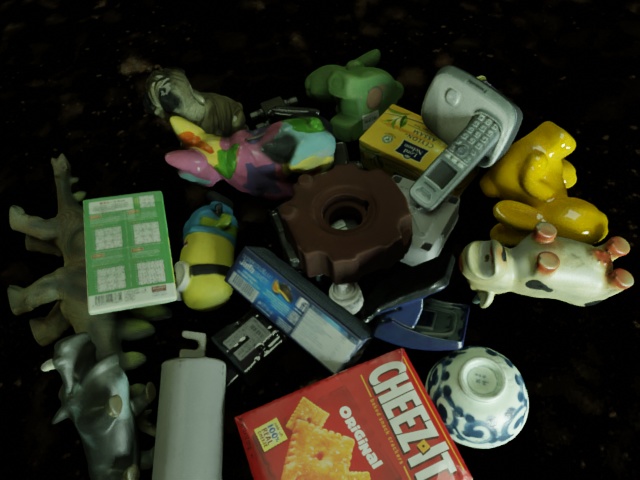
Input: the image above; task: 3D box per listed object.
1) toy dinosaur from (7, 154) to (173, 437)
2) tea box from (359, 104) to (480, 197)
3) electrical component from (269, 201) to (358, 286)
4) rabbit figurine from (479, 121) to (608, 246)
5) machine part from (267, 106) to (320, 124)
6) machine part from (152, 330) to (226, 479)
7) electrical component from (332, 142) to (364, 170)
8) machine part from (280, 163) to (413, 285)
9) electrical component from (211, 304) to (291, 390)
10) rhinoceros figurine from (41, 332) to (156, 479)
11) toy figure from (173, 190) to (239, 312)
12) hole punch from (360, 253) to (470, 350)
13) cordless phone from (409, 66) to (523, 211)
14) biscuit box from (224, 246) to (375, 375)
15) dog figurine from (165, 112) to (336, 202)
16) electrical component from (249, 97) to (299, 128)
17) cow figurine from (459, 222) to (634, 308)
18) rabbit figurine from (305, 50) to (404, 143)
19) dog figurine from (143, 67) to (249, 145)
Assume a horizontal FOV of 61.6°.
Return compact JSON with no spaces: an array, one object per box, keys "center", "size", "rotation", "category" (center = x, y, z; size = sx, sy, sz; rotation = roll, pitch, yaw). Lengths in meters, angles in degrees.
[{"center":[-0.312,0.065,0.744],"size":[0.199,0.105,0.471],"rotation":[-17,66,-10],"category":"toy dinosaur"},{"center":[0.156,-0.132,0.841],"size":[0.170,0.068,0.098],"rotation":[30,64,23],"category":"tea box"},{"center":[-0.002,-0.002,0.777],"size":[0.115,0.058,0.134],"rotation":[-20,55,-5],"category":"electrical component"},{"center":[0.309,-0.056,0.737],"size":[0.162,0.121,0.173],"rotation":[-26,57,-5],"category":"rabbit figurine"},{"center":[-0.038,-0.200,0.883],"size":[0.084,0.139,0.039],"rotation":[1,99,6],"category":"machine part"},{"center":[-0.147,0.224,0.612],"size":[0.079,0.079,0.243],"rotation":[-4,64,4],"category":"machine part"},{"center":[0.043,-0.113,0.828],"size":[0.045,0.102,0.078],"rotation":[-9,88,8],"category":"electrical component"},{"center":[0.035,-0.027,0.718],"size":[0.179,0.056,0.179],"rotation":[-3,53,4],"category":"machine part"},{"center":[-0.104,0.147,0.693],"size":[0.119,0.047,0.075],"rotation":[-37,58,-19],"category":"electrical component"},{"center":[-0.251,0.198,0.622],"size":[0.112,0.073,0.190],"rotation":[-17,92,25],"category":"rhinoceros figurine"},{"center":[-0.157,0.015,0.772],"size":[0.089,0.082,0.180],"rotation":[3,53,9],"category":"toy figure"},{"center":[0.124,0.085,0.669],"size":[0.116,0.092,0.142],"rotation":[-21,13,26],"category":"hole punch"},{"center":[0.177,-0.138,0.761],"size":[0.184,0.088,0.147],"rotation":[-47,61,4],"category":"cordless phone"},{"center":[-0.029,0.086,0.694],"size":[0.203,0.062,0.059],"rotation":[37,103,22],"category":"biscuit box"},{"center":[-0.110,-0.131,0.787],"size":[0.219,0.191,0.108],"rotation":[13,58,-27],"category":"dog figurine"},{"center":[-0.077,-0.226,0.963],"size":[0.094,0.021,0.063],"rotation":[-23,56,-10],"category":"electrical component"},{"center":[0.274,0.038,0.689],"size":[0.195,0.127,0.085],"rotation":[9,57,-4],"category":"cow figurine"},{"center":[0.049,-0.269,0.925],"size":[0.159,0.121,0.170],"rotation":[-35,43,-20],"category":"rabbit figurine"},{"center":[-0.193,-0.221,0.873],"size":[0.121,0.190,0.172],"rotation":[9,55,13],"category":"dog figurine"}]
